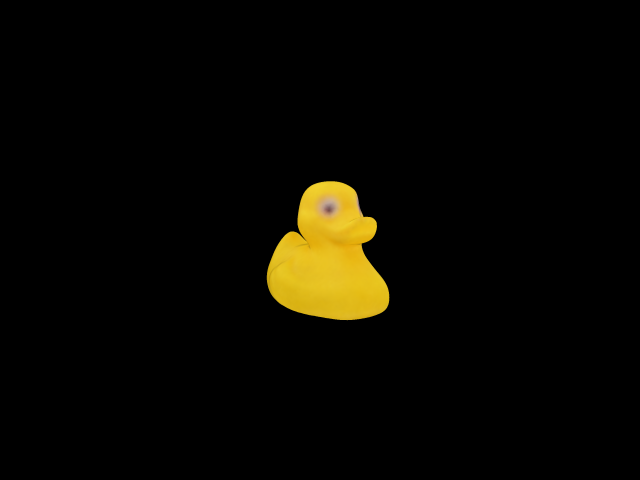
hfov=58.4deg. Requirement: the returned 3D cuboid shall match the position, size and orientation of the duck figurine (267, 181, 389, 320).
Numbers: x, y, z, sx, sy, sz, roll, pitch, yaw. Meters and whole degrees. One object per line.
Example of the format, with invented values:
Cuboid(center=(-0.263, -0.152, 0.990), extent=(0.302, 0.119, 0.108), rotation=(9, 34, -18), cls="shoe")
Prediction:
Cuboid(center=(0.004, 0.001, 0.400), extent=(0.078, 0.086, 0.104), rotation=(-8, 14, -35), cls="duck figurine")
